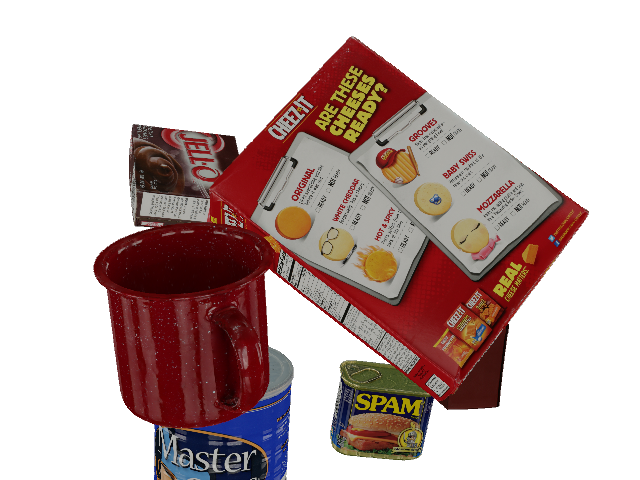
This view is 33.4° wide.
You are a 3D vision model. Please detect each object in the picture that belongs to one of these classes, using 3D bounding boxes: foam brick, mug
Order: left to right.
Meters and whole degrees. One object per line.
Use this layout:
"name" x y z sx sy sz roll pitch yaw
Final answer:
"mug" -0.062 0.049 0.557 0.093 0.081 0.117 -17 28 -31
"foam brick" 0.124 0.100 0.920 0.051 0.078 0.053 -3 17 -20

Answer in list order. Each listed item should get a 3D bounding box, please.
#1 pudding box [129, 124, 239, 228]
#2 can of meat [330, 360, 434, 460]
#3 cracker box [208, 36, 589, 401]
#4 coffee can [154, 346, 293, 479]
"pudding box" -0.111 -0.051 0.881 0.090 0.039 0.113 5 35 -15
"can of meat" 0.064 0.178 1.109 0.102 0.084 0.057 7 20 -7
"cracker box" 0.053 -0.016 0.757 0.214 0.164 0.072 38 -21 9
"coffee can" -0.075 0.158 0.803 0.103 0.140 0.103 3 17 -1
